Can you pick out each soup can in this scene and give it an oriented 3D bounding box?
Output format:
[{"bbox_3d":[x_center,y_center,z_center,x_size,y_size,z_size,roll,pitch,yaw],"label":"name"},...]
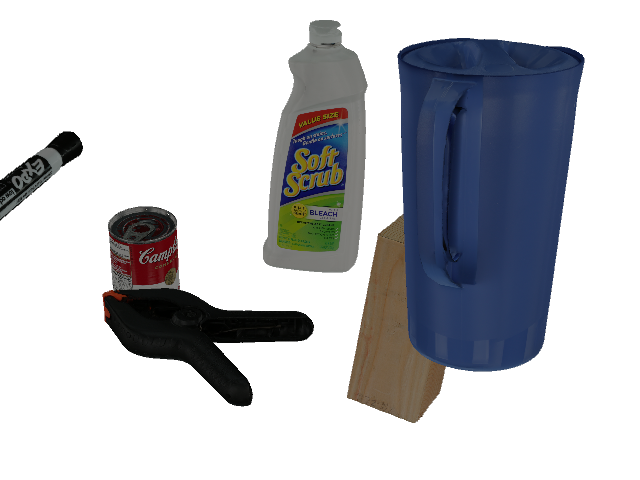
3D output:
[{"bbox_3d":[-0.177,0.026,1.078,0.068,0.102,0.068,1,32,-1],"label":"soup can"}]

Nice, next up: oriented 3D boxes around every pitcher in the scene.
[{"bbox_3d":[0.118,-0.024,0.803,0.149,0.243,0.145,-7,22,-16],"label":"pitcher"}]

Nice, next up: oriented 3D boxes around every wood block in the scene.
[{"bbox_3d":[0.102,0.087,1.211,0.090,0.206,0.090,18,24,20],"label":"wood block"}]

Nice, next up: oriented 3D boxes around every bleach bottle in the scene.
[{"bbox_3d":[-0.006,-0.093,1.061,0.102,0.251,0.068,6,27,9],"label":"bleach bottle"}]

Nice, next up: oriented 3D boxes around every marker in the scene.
[{"bbox_3d":[-0.182,-0.037,0.655,0.020,0.020,0.121,0,30,23],"label":"marker"}]

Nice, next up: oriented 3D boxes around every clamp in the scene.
[{"bbox_3d":[-0.093,0.071,0.859,0.172,0.039,0.120,22,27,26],"label":"clamp"}]
